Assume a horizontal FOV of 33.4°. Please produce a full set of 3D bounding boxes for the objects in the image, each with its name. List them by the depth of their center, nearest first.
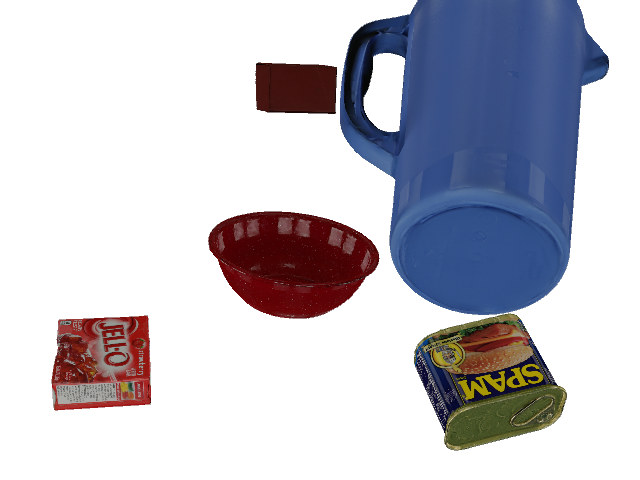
[{"bbox_3d":[0.101,-0.072,0.719,0.149,0.242,0.145,-27,-57,33],"label":"pitcher"},{"bbox_3d":[-0.170,0.093,0.835,0.073,0.030,0.089,-2,30,-8],"label":"gelatin box"},{"bbox_3d":[0.135,0.113,0.870,0.102,0.057,0.084,-12,47,-11],"label":"can of meat"},{"bbox_3d":[-0.027,0.029,1.007,0.162,0.055,0.162,6,24,-3],"label":"bowl"},{"bbox_3d":[-0.027,-0.164,1.151,0.078,0.051,0.053,-1,12,-19],"label":"foam brick"}]
